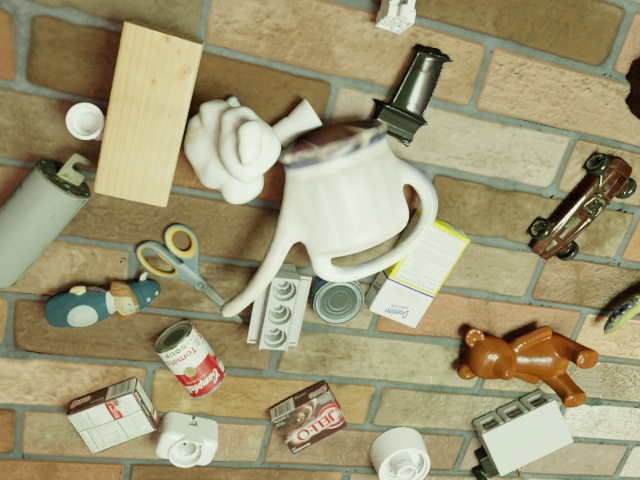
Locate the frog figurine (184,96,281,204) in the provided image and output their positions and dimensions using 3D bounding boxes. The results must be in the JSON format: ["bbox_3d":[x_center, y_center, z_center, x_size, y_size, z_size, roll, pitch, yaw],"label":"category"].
[{"bbox_3d":[-0.111,-0.108,0.651,0.123,0.162,0.135,-10,113,-6],"label":"frog figurine"}]

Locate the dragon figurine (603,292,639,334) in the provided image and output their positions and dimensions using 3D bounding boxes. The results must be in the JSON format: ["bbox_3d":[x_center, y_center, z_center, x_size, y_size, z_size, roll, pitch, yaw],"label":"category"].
[{"bbox_3d":[0.714,0.059,0.924,0.240,0.125,0.405,30,112,-29],"label":"dragon figurine"}]

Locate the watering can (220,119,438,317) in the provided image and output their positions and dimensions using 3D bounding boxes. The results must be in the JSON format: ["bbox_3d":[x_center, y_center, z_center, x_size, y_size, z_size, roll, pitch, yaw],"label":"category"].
[{"bbox_3d":[0.002,-0.036,0.712,0.349,0.105,0.222,-21,106,-12],"label":"watering can"}]
